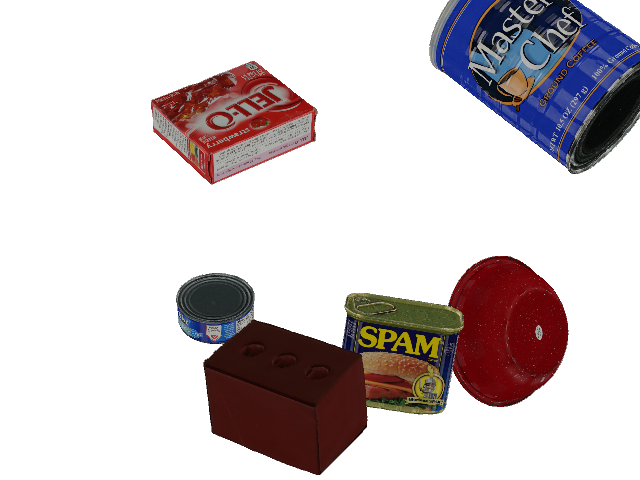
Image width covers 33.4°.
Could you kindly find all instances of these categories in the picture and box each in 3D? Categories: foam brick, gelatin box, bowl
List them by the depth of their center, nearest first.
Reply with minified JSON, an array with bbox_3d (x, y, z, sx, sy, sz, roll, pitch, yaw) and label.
[{"bbox_3d":[-0.019,0.088,0.608,0.078,0.051,0.052,15,33,28],"label":"foam brick"},{"bbox_3d":[-0.058,-0.082,0.722,0.089,0.030,0.073,-26,50,-27],"label":"gelatin box"},{"bbox_3d":[0.208,0.096,1.118,0.161,0.162,0.055,0,-3,-35],"label":"bowl"}]

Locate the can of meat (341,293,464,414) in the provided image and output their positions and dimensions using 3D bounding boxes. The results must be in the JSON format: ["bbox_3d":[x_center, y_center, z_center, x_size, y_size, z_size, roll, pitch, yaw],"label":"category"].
[{"bbox_3d":[0.066,0.098,0.918,0.102,0.084,0.057,9,17,3],"label":"can of meat"}]

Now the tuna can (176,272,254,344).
[{"bbox_3d":[-0.115,0.075,1.176,0.086,0.034,0.086,1,36,-1],"label":"tuna can"}]

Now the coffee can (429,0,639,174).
[{"bbox_3d":[0.166,-0.132,0.792,0.140,0.103,0.102,43,20,23],"label":"coffee can"}]
